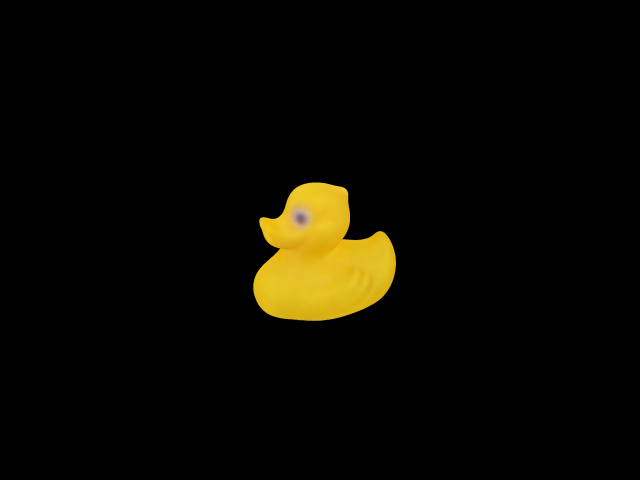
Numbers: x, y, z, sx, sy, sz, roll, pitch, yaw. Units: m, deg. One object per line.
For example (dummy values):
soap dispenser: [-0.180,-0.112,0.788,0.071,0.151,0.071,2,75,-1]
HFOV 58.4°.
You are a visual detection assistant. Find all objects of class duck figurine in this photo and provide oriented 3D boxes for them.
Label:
duck figurine: [0.004,0.001,0.400,0.105,0.086,0.077,-8,28,-16]
